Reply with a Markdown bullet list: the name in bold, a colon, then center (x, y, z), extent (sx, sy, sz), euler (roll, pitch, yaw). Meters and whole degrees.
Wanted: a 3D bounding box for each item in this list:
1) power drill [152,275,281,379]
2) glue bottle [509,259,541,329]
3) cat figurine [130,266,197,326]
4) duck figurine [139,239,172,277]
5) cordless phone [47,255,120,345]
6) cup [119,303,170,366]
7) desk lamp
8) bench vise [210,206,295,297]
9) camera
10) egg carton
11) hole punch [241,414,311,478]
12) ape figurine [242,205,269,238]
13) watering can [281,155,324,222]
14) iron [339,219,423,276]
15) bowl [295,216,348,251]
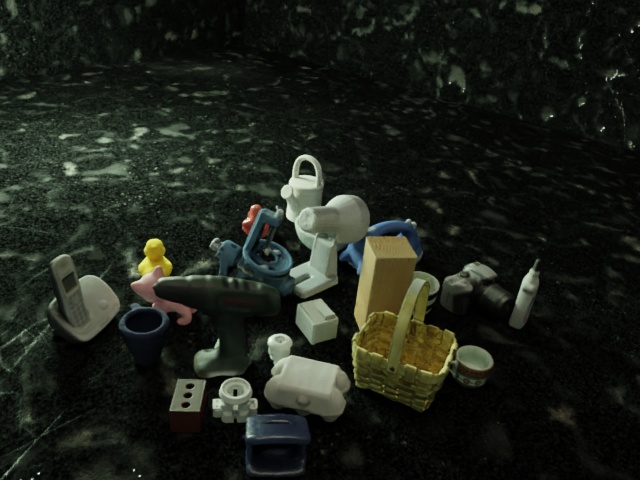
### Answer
- **power drill**: center (-0.190, 0.156, 1.072), extent (0.230, 0.208, 0.075), euler (-3, 31, -17)
- **glue bottle**: center (0.477, 0.118, 1.314), extent (0.037, 0.173, 0.078), euler (20, 32, 23)
- **cat figurine**: center (-0.328, 0.112, 1.210), extent (0.128, 0.118, 0.067), euler (6, 30, -2)
- **duck figurine**: center (-0.389, 0.042, 1.352), extent (0.078, 0.086, 0.104), euler (-3, 31, -16)
- **cordless phone**: center (-0.473, 0.098, 1.136), extent (0.094, 0.185, 0.148), euler (12, 30, 9)
- **cup**: center (-0.341, 0.185, 1.105), extent (0.092, 0.095, 0.117), euler (-13, 35, -31)
- **desk lamp**: center (0.013, 0.005, 1.372), extent (0.117, 0.214, 0.204), euler (30, 37, 35)
- **bench vise**: center (-0.154, 0.021, 1.303), extent (0.207, 0.220, 0.121), euler (5, 30, -2)
- **camera**: center (0.382, 0.124, 1.356), extent (0.143, 0.101, 0.136), euler (-15, 36, -33)
- **egg carton**: center (-0.022, 0.272, 1.046), extent (0.150, 0.069, 0.107), euler (11, 30, 7)
- **hole punch**: center (-0.073, 0.319, 0.931), extent (0.109, 0.091, 0.101), euler (2, 30, -8)
- **ape figurine**: center (-0.173, -0.055, 1.560), extent (0.078, 0.092, 0.076), euler (-5, 32, -19)
- **watering can**: center (-0.043, -0.147, 1.645), extent (0.100, 0.194, 0.173), euler (12, 30, 9)
- **iron**: center (0.181, 0.006, 1.478), extent (0.259, 0.141, 0.118), euler (-15, 36, -33)
- **bowl**: center (0.012, -0.012, 1.541), extent (0.167, 0.075, 0.167), euler (5, 30, -3)
